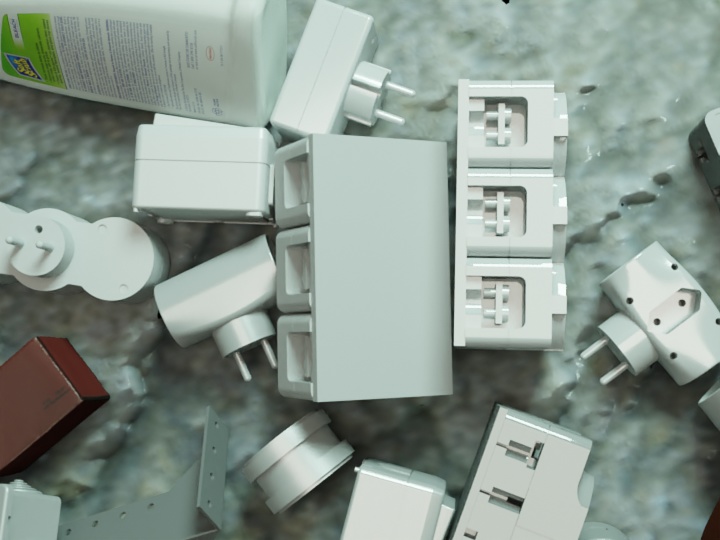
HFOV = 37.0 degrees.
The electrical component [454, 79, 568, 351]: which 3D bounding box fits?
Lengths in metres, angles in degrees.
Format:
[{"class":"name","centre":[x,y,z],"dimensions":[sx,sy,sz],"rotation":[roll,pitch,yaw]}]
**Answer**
[{"class":"electrical component","centre":[0.088,-0.028,0.634],"dimensions":[0.062,0.089,0.150],"rotation":[1,85,6]}]

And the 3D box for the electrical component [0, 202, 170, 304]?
[{"class":"electrical component","centre":[-0.195,-0.013,0.669],"dimensions":[0.138,0.074,0.052],"rotation":[8,86,6]}]

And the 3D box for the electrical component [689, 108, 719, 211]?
[{"class":"electrical component","centre":[0.240,-0.056,0.639],"dimensions":[0.050,0.056,0.089],"rotation":[-21,83,3]}]

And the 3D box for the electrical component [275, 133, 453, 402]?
[{"class":"electrical component","centre":[0.000,0.000,0.640],"dimensions":[0.089,0.062,0.150],"rotation":[0,87,-27]}]

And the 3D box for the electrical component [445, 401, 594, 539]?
[{"class":"electrical component","centre":[0.075,0.174,0.609],"dimensions":[0.060,0.105,0.186],"rotation":[20,87,7]}]

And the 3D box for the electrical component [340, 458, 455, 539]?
[{"class":"electrical component","centre":[0.018,0.166,0.638],"dimensions":[0.061,0.062,0.096],"rotation":[14,86,7]}]

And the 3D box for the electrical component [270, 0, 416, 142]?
[{"class":"electrical component","centre":[-0.004,-0.113,0.673],"dimensions":[0.076,0.047,0.083],"rotation":[21,87,7]}]

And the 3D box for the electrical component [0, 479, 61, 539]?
[{"class":"electrical component","centre":[-0.230,0.177,0.647],"dimensions":[0.100,0.048,0.099],"rotation":[-8,70,29]}]

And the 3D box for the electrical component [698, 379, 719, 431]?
[{"class":"electrical component","centre":[0.243,0.065,0.609],"dimensions":[0.099,0.099,0.064],"rotation":[-43,76,1]}]

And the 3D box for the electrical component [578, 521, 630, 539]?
[{"class":"electrical component","centre":[0.140,0.179,0.632],"dimensions":[0.055,0.047,0.055],"rotation":[-1,85,6]}]

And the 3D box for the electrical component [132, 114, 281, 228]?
[{"class":"electrical component","centre":[-0.086,-0.061,0.669],"dimensions":[0.096,0.062,0.061],"rotation":[2,85,6]}]

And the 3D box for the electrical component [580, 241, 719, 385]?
[{"class":"electrical component","centre":[0.170,0.037,0.644],"dimensions":[0.079,0.043,0.077],"rotation":[-37,82,1]}]

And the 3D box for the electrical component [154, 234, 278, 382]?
[{"class":"electrical component","centre":[-0.076,0.029,0.668],"dimensions":[0.077,0.044,0.079],"rotation":[-25,83,3]}]
